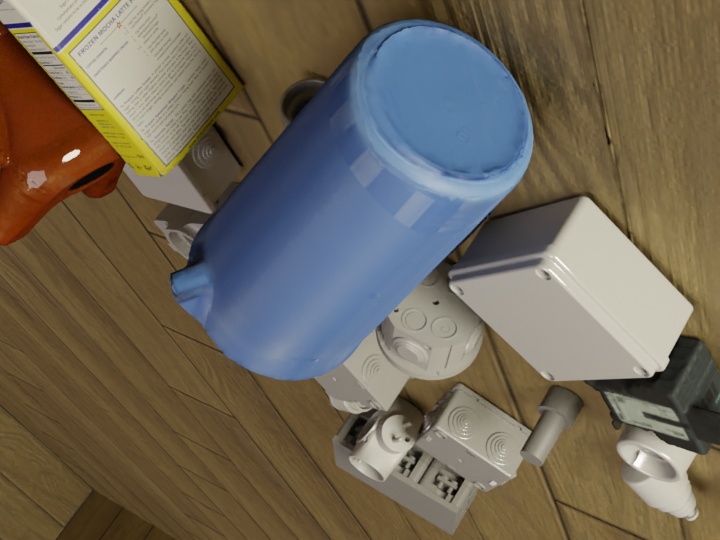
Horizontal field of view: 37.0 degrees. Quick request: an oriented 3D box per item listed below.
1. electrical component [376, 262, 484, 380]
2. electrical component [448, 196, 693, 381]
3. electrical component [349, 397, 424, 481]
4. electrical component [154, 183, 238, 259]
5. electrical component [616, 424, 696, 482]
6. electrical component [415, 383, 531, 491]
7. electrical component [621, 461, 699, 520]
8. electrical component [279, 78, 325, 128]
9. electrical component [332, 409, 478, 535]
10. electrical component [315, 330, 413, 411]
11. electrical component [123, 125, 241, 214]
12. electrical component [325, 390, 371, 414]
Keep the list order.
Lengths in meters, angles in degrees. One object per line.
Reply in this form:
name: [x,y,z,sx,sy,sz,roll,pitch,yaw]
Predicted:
electrical component: [0.053,0.036,0.790,0.080,0.080,0.051,30,151,13]
electrical component: [0.129,0.015,0.672,0.109,0.056,0.109,43,156,-17]
electrical component: [0.032,0.165,1.073,0.044,0.077,0.079,38,156,-5]
electrical component: [-0.130,-0.038,0.926,0.089,0.055,0.050,7,144,49]
electrical component: [0.215,0.118,0.765,0.055,0.047,0.055,29,157,14]
electrical component: [0.105,0.157,0.994,0.100,0.048,0.099,34,157,3]
electrical component: [0.239,0.169,0.842,0.078,0.040,0.040,45,156,-22]
electrical component: [-0.029,-0.095,0.697,0.040,0.040,0.046,26,160,21]
electrical component: [0.052,0.207,1.148,0.150,0.061,0.089,28,156,16]
electrical component: [-0.011,0.085,1.011,0.100,0.048,0.099,5,143,50]
electrical component: [-0.152,-0.097,0.850,0.100,0.048,0.099,16,150,39]
electrical component: [-0.001,0.123,1.082,0.062,0.043,0.043,7,144,47]
